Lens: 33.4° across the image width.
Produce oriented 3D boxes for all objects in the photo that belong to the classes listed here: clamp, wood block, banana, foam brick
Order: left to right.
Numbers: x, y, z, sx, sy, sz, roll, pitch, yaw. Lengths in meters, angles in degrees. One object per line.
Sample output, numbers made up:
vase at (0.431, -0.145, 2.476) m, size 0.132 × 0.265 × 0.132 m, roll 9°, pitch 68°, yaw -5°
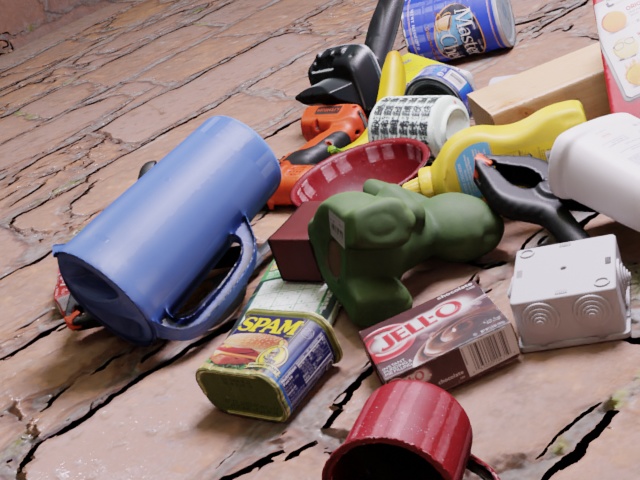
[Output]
clamp at (-0.204, 0.016, 1.179) m, size 0.209 × 0.165 × 0.036 m, roll -37°, pitch -17°, yaw -17°
foam brick at (-0.007, 0.001, 1.080) m, size 0.051 × 0.053 × 0.078 m, roll -1°, pitch 32°, yaw 33°
banana at (0.073, -0.152, 1.329) m, size 0.037 × 0.069 × 0.197 m, roll 0°, pitch 46°, yaw 34°
clamp at (0.210, -0.030, 0.972) m, size 0.172 × 0.039 × 0.120 m, roll 19°, pitch 39°, yaw 24°
wood block at (0.277, -0.144, 1.144) m, size 0.206 × 0.090 × 0.091 m, roll -22°, pitch 24°, yaw 0°

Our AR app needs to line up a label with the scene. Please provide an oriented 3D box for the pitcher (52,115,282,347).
pitcher at (-0.141, -0.012, 1.106) m, size 0.242 × 0.149 × 0.145 m, roll -49°, pitch 20°, yaw -27°

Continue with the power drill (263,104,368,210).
power drill at (-0.036, -0.104, 1.352) m, size 0.185 × 0.057 × 0.187 m, roll 6°, pitch 39°, yaw 39°

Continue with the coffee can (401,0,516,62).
coffee can at (0.199, -0.313, 1.534) m, size 0.140 × 0.103 × 0.102 m, roll -10°, pitch 27°, yaw 24°

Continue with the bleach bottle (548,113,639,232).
bleach bottle at (0.306, -0.025, 0.862) m, size 0.102 × 0.068 × 0.251 m, roll -21°, pitch 37°, yaw -25°

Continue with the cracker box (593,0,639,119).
cracker box at (0.358, -0.169, 1.020) m, size 0.164 × 0.072 × 0.213 m, roll -12°, pitch 66°, yaw 21°

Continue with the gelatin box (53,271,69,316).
gelatin box at (-0.273, 0.047, 1.260) m, size 0.073 × 0.030 × 0.089 m, roll -21°, pitch 24°, yaw 0°

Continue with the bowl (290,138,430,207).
bowl at (0.050, -0.052, 1.175) m, size 0.162 × 0.055 × 0.162 m, roll -18°, pitch 25°, yaw 8°

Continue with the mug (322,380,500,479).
mug at (0.068, 0.152, 0.719) m, size 0.117 × 0.093 × 0.081 m, roll 19°, pitch 30°, yaw 10°

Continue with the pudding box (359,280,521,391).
pudding box at (0.096, 0.085, 0.877) m, size 0.113 × 0.039 × 0.090 m, roll -23°, pitch 24°, yaw -3°

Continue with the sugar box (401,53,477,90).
sugar box at (0.129, -0.206, 1.441) m, size 0.093 × 0.048 × 0.176 m, roll -28°, pitch 24°, yaw -14°

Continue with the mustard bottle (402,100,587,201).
mustard bottle at (0.175, -0.069, 1.062) m, size 0.192 × 0.096 × 0.058 m, roll -14°, pitch 24°, yaw 16°

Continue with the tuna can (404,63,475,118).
tuna can at (0.146, -0.170, 1.304) m, size 0.086 × 0.086 × 0.033 m, roll 0°, pitch 34°, yaw 39°

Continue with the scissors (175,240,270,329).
scissors at (-0.091, 0.029, 1.153) m, size 0.096 × 0.016 × 0.201 m, roll -10°, pitch 31°, yaw 32°

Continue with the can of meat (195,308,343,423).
can of meat at (-0.046, 0.108, 0.924) m, size 0.102 × 0.057 × 0.083 m, roll 1°, pitch 35°, yaw 40°
